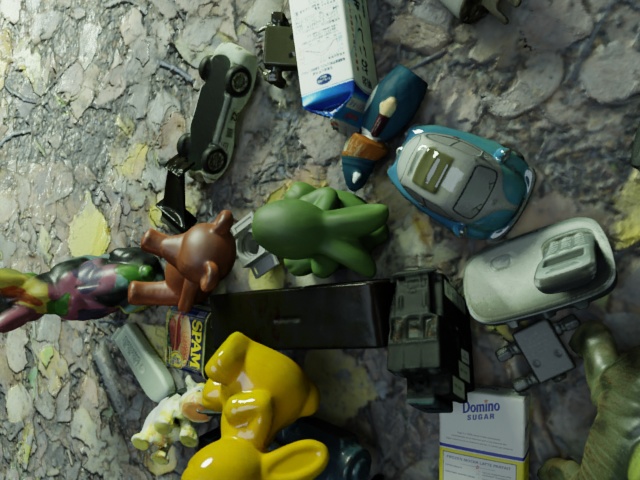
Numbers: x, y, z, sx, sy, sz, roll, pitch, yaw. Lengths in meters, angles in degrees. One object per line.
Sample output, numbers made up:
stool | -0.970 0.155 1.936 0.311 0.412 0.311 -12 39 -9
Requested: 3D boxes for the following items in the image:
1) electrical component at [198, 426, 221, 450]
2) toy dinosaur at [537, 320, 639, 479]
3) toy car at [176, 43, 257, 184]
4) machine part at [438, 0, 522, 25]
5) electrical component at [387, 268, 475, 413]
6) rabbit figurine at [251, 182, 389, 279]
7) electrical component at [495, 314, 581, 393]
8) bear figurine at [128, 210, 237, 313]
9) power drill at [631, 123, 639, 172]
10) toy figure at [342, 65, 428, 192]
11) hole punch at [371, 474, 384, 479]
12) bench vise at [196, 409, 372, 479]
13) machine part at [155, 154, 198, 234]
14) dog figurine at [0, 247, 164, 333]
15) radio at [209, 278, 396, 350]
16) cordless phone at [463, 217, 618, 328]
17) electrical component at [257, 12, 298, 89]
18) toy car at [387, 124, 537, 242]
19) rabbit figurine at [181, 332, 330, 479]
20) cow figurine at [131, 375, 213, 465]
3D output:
electrical component | -0.132 0.297 0.770 0.075 0.047 0.119 10 97 28
toy dinosaur | 0.280 0.147 0.443 0.105 0.198 0.470 11 101 8
toy car | -0.148 -0.178 0.770 0.074 0.056 0.201 30 108 32
machine part | 0.132 -0.325 0.601 0.079 0.079 0.243 -46 70 22
electrical component | 0.118 0.110 0.565 0.058 0.114 0.134 -12 58 31
rabbit figurine | -0.001 -0.002 0.623 0.159 0.170 0.121 13 97 29
electrical component | 0.238 0.119 0.568 0.094 0.021 0.063 -32 69 15
bear figurine | -0.183 0.028 0.712 0.132 0.196 0.120 12 72 -11
power drill | 0.392 -0.153 0.440 0.207 0.086 0.232 17 94 52
toy figure | 0.069 -0.130 0.642 0.058 0.064 0.154 46 110 37
hole punch | 0.072 0.349 0.621 0.092 0.115 0.142 14 97 36
bench vise | -0.042 0.306 0.681 0.224 0.128 0.240 8 90 31
machine part | -0.211 -0.062 0.794 0.084 0.039 0.138 45 139 26
dog figurine | -0.372 0.075 0.806 0.192 0.219 0.108 -9 89 30
radio | -0.007 0.088 0.649 0.230 0.131 0.073 -6 87 30
cordless phone | 0.198 0.041 0.504 0.147 0.184 0.088 -22 84 27
electrical component | -0.049 -0.258 0.723 0.078 0.045 0.102 -3 92 1
toy car | 0.143 -0.071 0.582 0.162 0.103 0.109 34 105 23
rabbit figurine | -0.077 0.214 0.577 0.162 0.173 0.122 32 133 -2
cow figurine | -0.196 0.248 0.780 0.068 0.098 0.167 42 121 -14
